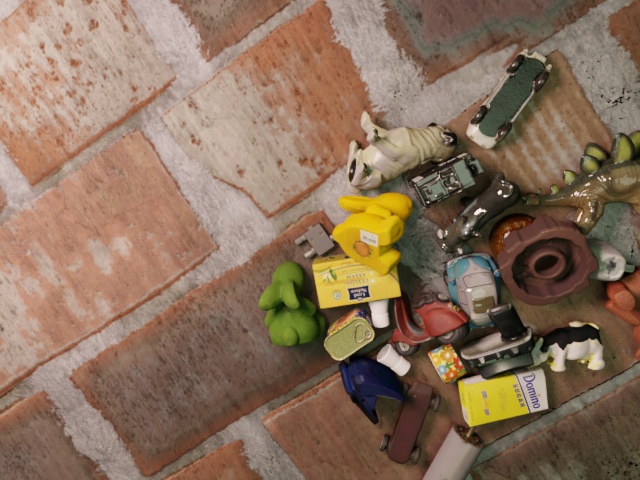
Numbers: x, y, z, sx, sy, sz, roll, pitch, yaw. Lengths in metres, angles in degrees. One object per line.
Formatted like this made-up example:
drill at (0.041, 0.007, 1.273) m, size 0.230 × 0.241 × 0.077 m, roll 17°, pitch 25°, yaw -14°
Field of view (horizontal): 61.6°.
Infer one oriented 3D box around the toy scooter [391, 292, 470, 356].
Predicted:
toy scooter at (0.209, 0.156, 1.099) m, size 0.184 × 0.075 × 0.135 m, roll -28°, pitch 84°, yaw 38°

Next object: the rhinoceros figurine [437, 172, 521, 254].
rhinoceros figurine at (0.310, -0.046, 1.049) m, size 0.073 × 0.112 × 0.190 m, roll 40°, pitch 120°, yaw -8°

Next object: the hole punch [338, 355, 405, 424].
hole punch at (0.106, 0.298, 1.119) m, size 0.092 × 0.142 × 0.115 m, roll -39°, pitch 109°, yaw 11°

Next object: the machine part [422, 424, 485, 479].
machine part at (0.284, 0.491, 1.164) m, size 0.079 × 0.079 × 0.243 m, roll 26°, pitch 100°, yaw -1°

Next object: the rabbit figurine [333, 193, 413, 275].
rabbit figurine at (0.113, -0.032, 1.058) m, size 0.163 × 0.173 × 0.121 m, roll 15°, pitch 136°, yaw 34°

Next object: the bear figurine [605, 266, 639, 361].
bear figurine at (0.650, 0.153, 1.059) m, size 0.120 × 0.132 × 0.195 m, roll -28°, pitch 91°, yaw 10°

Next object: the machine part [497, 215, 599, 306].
machine part at (0.428, 0.040, 1.020) m, size 0.179 × 0.056 × 0.179 m, roll 3°, pitch 120°, yaw 5°

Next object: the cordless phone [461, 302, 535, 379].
cordless phone at (0.337, 0.189, 1.053) m, size 0.147 × 0.089 × 0.184 m, roll -22°, pitch 138°, yaw 19°

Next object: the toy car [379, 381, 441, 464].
toy car at (0.196, 0.394, 1.165) m, size 0.089 × 0.053 × 0.202 m, roll 18°, pitch 105°, yaw 11°

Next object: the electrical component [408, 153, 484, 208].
electrical component at (0.245, -0.118, 1.041) m, size 0.134 × 0.115 × 0.058 m, roll -27°, pitch 100°, yaw 9°

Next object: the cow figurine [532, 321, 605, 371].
cow figurine at (0.493, 0.217, 1.108) m, size 0.167 × 0.068 × 0.098 m, roll -2°, pitch 95°, yaw 1°

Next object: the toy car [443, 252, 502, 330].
toy car at (0.315, 0.112, 1.084) m, size 0.109 × 0.103 × 0.161 m, roll -10°, pitch 97°, yaw 6°

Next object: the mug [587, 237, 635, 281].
mug at (0.561, 0.047, 1.054) m, size 0.110 × 0.107 × 0.080 m, roll 17°, pitch 102°, yaw 2°

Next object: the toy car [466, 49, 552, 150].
toy car at (0.364, -0.270, 1.037) m, size 0.073 × 0.056 × 0.201 m, roll 35°, pitch 99°, yaw 4°

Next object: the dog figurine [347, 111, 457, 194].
dog figurine at (0.160, -0.153, 1.057) m, size 0.190 × 0.121 × 0.172 m, roll 10°, pitch 135°, yaw -15°

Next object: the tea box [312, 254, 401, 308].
tea box at (0.076, 0.076, 1.109) m, size 0.170 × 0.068 × 0.098 m, roll -11°, pitch 99°, yaw 4°

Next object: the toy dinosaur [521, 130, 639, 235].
toy dinosaur at (0.623, -0.109, 1.023) m, size 0.472 × 0.105 × 0.198 m, roll -3°, pitch 100°, yaw 5°

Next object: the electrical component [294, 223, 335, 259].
electrical component at (-0.002, -0.003, 1.123) m, size 0.094 × 0.021 × 0.063 m, roll -33°, pitch 96°, yaw 9°

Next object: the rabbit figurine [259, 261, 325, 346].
rabbit figurine at (-0.070, 0.127, 1.099) m, size 0.121 × 0.159 × 0.170 m, roll -8°, pitch 84°, yaw 14°
